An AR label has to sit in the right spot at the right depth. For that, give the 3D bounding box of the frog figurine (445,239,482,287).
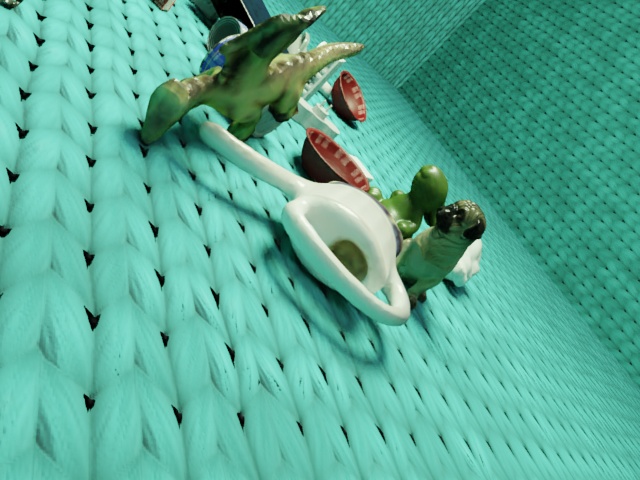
[{"bbox_3d":[0.298,0.025,1.116,0.136,0.122,0.161,63,7,-10],"label":"frog figurine"}]

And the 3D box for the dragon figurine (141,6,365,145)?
[{"bbox_3d":[-0.058,-0.231,0.686,0.121,0.414,0.242,59,-20,-9],"label":"dragon figurine"}]

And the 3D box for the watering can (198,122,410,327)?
[{"bbox_3d":[0.002,-0.035,0.690,0.348,0.103,0.227,48,20,2],"label":"watering can"}]
